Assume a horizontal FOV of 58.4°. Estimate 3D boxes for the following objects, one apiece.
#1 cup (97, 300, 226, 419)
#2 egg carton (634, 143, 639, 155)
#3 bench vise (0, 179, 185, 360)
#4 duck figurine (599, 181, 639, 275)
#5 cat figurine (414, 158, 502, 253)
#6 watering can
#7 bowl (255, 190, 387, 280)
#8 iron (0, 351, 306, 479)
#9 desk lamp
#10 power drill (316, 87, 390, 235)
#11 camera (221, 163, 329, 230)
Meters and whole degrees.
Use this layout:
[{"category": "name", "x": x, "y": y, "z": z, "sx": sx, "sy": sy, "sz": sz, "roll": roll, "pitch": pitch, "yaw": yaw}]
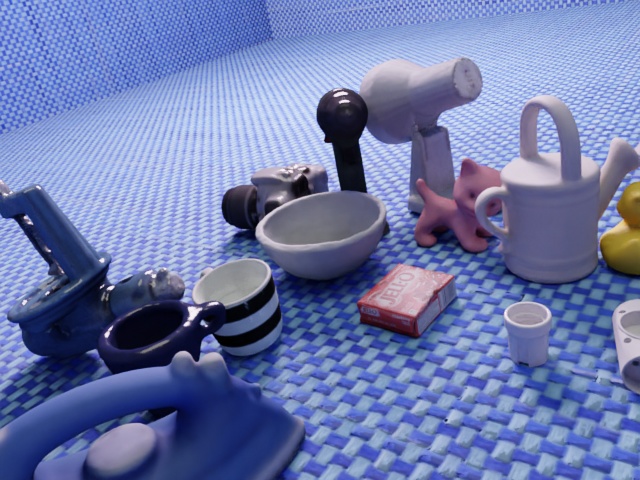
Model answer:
[{"category": "cup", "x": -0.137, "y": 0.113, "z": 0.542, "sx": 0.118, "sy": 0.095, "sz": 0.091, "roll": -22, "pitch": 28, "yaw": -20}, {"category": "egg carton", "x": 0.475, "y": -0.098, "z": 0.740, "sx": 0.107, "sy": 0.069, "sz": 0.150, "roll": -3, "pitch": 27, "yaw": 18}, {"category": "bench vise", "x": -0.249, "y": 0.028, "z": 0.616, "sx": 0.207, "sy": 0.220, "sz": 0.121, "roll": -12, "pitch": 26, "yaw": 0}, {"category": "duck figurine", "x": 0.345, "y": -0.019, "z": 0.618, "sx": 0.077, "sy": 0.086, "sz": 0.105, "roll": 6, "pitch": 31, "yaw": 32}, {"category": "cat figurine", "x": 0.179, "y": -0.052, "z": 0.715, "sx": 0.127, "sy": 0.118, "sz": 0.067, "roll": 6, "pitch": 31, "yaw": 32}, {"category": "watering can", "x": 0.253, "y": -0.063, "z": 0.619, "sx": 0.173, "sy": 0.194, "sz": 0.100, "roll": -24, "pitch": 29, "yaw": -23}, {"category": "bowl", "x": 0.007, "y": 0.003, "z": 0.726, "sx": 0.167, "sy": 0.075, "sz": 0.167, "roll": -9, "pitch": 26, "yaw": 5}, {"category": "iron", "x": -0.135, "y": 0.150, "z": 0.413, "sx": 0.259, "sy": 0.142, "sz": 0.118, "roll": -24, "pitch": 29, "yaw": -24}, {"category": "desk lamp", "x": 0.161, "y": -0.150, "z": 0.811, "sx": 0.118, "sy": 0.214, "sz": 0.202, "roll": -28, "pitch": 30, "yaw": -29}, {"category": "power drill", "x": 0.041, "y": -0.110, "z": 0.785, "sx": 0.075, "sy": 0.209, "sz": 0.229, "roll": -12, "pitch": 26, "yaw": 0}, {"category": "camera", "x": -0.071, "y": -0.065, "z": 0.866, "sx": 0.136, "sy": 0.101, "sz": 0.143, "roll": 3, "pitch": 29, "yaw": 27}]
